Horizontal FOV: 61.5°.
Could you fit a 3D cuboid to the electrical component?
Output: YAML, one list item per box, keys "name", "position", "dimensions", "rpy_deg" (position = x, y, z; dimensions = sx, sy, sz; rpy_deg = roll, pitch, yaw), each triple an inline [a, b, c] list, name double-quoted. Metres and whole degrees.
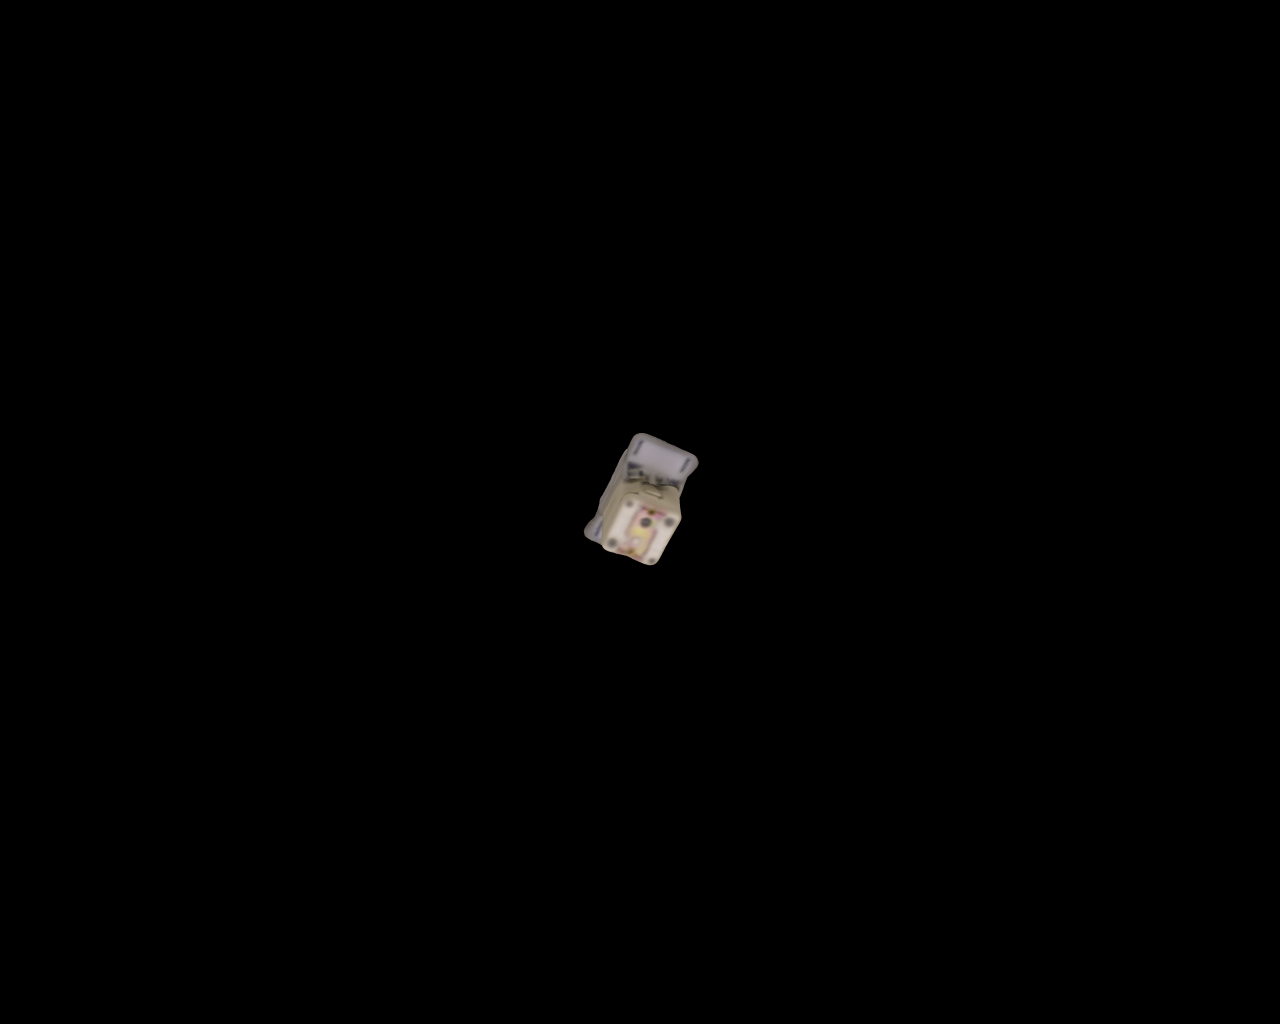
- name: "electrical component"
  position: [0.001, -0.003, 0.650]
  dimensions: [0.042, 0.080, 0.064]
  rpy_deg: [21, 28, -12]
